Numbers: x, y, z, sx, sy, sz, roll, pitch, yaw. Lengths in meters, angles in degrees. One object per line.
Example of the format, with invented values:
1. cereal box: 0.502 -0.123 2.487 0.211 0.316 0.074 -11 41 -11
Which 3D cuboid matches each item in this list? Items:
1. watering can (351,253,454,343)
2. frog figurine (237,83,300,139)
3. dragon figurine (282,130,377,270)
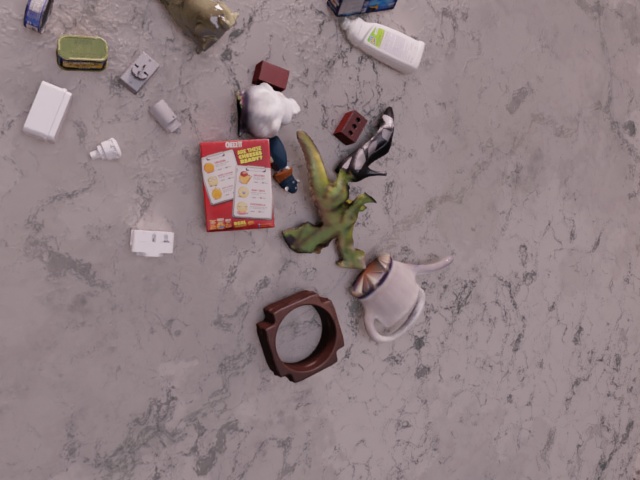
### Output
1. watering can: 0.228 0.123 1.462 0.222 0.104 0.351 46 73 -20
2. frog figurine: -0.122 -0.318 1.275 0.160 0.121 0.139 -4 74 -15
3. dragon figurine: 0.004 -0.068 1.345 0.405 0.123 0.244 43 82 -27
